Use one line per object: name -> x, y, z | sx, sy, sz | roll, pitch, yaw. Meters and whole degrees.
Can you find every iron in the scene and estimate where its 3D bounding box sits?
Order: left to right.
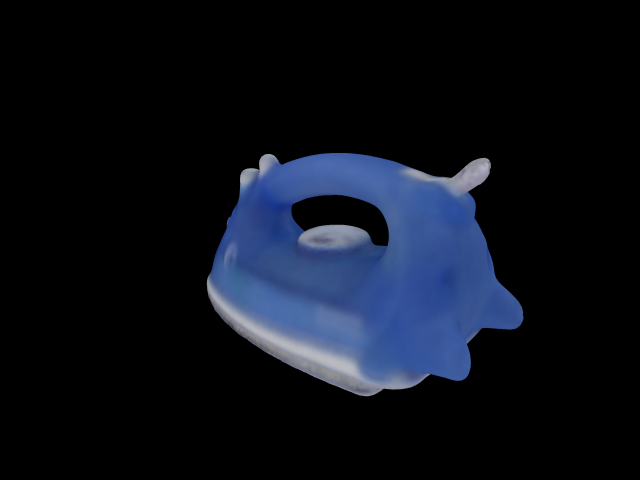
iron -> 0.004, 0.001, 0.400 | 0.257, 0.141, 0.119 | 13, 22, 36
